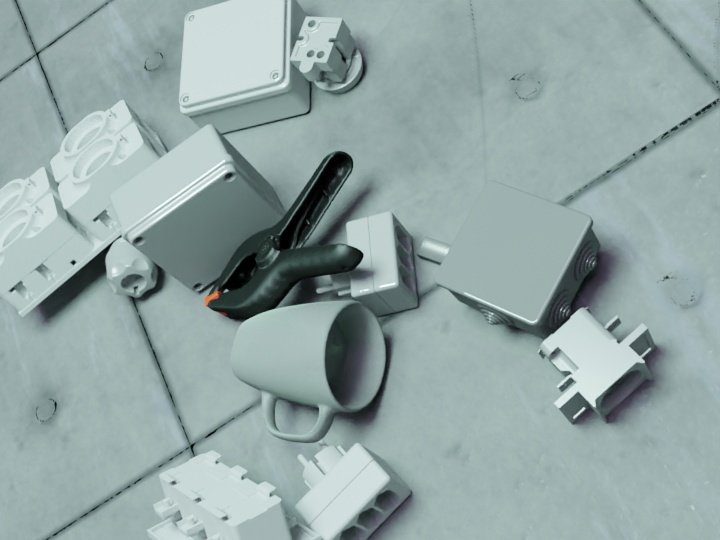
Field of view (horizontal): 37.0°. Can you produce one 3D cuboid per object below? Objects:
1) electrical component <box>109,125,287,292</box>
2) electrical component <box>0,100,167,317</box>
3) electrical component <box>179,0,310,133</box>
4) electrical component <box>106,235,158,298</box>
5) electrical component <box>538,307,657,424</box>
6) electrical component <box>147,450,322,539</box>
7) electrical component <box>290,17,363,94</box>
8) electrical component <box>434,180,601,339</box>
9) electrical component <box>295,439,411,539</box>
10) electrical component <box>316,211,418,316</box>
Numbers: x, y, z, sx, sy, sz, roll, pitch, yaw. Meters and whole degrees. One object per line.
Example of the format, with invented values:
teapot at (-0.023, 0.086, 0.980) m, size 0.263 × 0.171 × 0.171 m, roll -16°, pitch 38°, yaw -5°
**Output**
electrical component at (-0.132, -0.049, 0.895) m, size 0.109 × 0.108 × 0.056 m, roll -34°, pitch 55°, yaw 7°
electrical component at (-0.261, -0.061, 0.968) m, size 0.186 × 0.060 × 0.105 m, roll -40°, pitch 37°, yaw 3°
electrical component at (-0.103, -0.189, 0.977) m, size 0.109 × 0.056 × 0.108 m, roll -10°, pitch 63°, yaw 20°
electrical component at (-0.203, -0.009, 0.948) m, size 0.043 × 0.043 × 0.062 m, roll -30°, pitch 45°, yaw 10°
electrical component at (0.163, 0.064, 0.748) m, size 0.081 × 0.042 × 0.063 m, roll -42°, pitch 57°, yaw 1°
electrical component at (-0.095, 0.178, 0.766) m, size 0.079 × 0.063 × 0.121 m, roll -23°, pitch 20°, yaw -30°
electrical component at (-0.027, -0.186, 0.941) m, size 0.048 × 0.055 × 0.066 m, roll 10°, pitch 72°, yaw 28°
electrical component at (0.117, -0.006, 0.784) m, size 0.100 × 0.048 × 0.099 m, roll 24°, pitch 80°, yaw 31°
electrical component at (-0.016, 0.154, 0.784) m, size 0.065 × 0.047 × 0.077 m, roll -46°, pitch 57°, yaw -1°
electrical component at (0.000, 0.000, 0.848) m, size 0.077 × 0.047 × 0.065 m, roll -14°, pitch 62°, yaw 18°
